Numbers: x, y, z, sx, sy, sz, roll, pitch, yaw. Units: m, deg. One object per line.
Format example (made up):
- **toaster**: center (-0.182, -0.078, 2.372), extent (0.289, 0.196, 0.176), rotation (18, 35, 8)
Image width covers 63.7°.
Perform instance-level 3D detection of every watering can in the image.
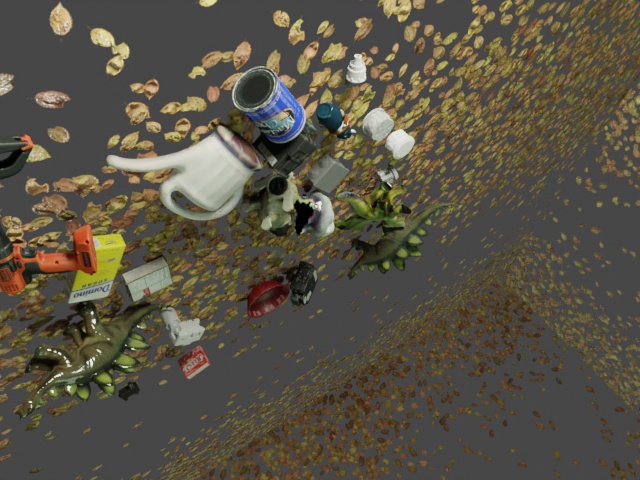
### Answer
- **watering can**: center (-0.254, -0.150, 1.078), extent (0.224, 0.105, 0.343), rotation (-44, 151, 5)

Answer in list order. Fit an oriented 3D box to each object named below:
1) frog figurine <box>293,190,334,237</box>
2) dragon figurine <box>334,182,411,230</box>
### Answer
- **frog figurine**: center (0.004, -0.074, 1.479), extent (0.121, 0.139, 0.159), rotation (-36, 156, 33)
- **dragon figurine**: center (0.146, -0.082, 1.655), extent (0.410, 0.124, 0.239), rotation (3, 151, -38)
